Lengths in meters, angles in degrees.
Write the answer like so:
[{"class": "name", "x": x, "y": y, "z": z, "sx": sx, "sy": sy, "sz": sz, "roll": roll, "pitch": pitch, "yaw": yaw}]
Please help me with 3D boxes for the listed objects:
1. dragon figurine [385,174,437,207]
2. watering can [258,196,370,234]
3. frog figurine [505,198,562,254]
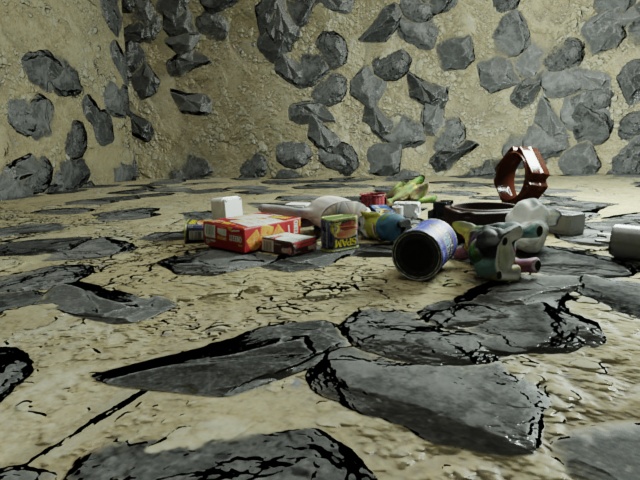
[{"class": "dragon figurine", "x": 0.282, "y": -0.161, "z": 1.975, "sx": 0.245, "sy": 0.122, "sz": 0.407, "roll": -17, "pitch": 2, "yaw": -38}, {"class": "watering can", "x": 0.005, "y": -0.077, "z": 1.537, "sx": 0.348, "sy": 0.103, "sz": 0.226, "roll": -2, "pitch": 11, "yaw": -21}, {"class": "frog figurine", "x": 0.493, "y": -0.028, "z": 1.242, "sx": 0.161, "sy": 0.123, "sz": 0.135, "roll": -22, "pitch": -12, "yaw": -41}]
